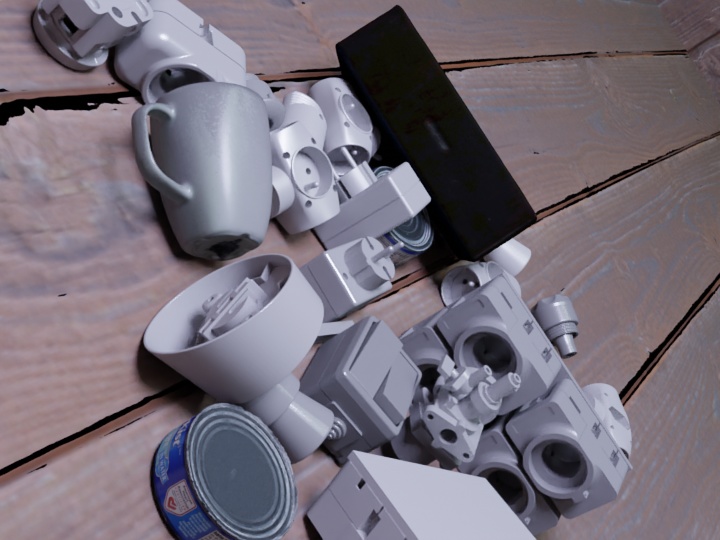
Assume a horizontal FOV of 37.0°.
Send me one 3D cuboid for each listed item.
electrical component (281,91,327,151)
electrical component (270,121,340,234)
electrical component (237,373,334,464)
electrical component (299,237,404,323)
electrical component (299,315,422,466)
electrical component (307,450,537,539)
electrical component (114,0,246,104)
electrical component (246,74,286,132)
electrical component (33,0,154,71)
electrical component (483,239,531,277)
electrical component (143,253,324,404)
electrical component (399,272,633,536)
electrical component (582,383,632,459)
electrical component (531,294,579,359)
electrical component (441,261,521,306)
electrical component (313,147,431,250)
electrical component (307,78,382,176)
[{"bbox_3d":[-0.050,-0.114,0.888,0.043,0.043,0.081,42,33,-26],"label":"electrical component"},{"bbox_3d":[-0.061,-0.063,0.815,0.079,0.044,0.077,-35,106,-43],"label":"electrical component"},{"bbox_3d":[-0.051,0.089,0.684,0.055,0.045,0.045,46,31,-18],"label":"electrical component"},{"bbox_3d":[0.000,0.000,0.816,0.047,0.077,0.066,59,29,4],"label":"electrical component"},{"bbox_3d":[-0.001,0.085,0.748,0.061,0.061,0.096,50,30,-12],"label":"electrical component"},{"bbox_3d":[0.047,0.180,0.704,0.150,0.061,0.089,22,20,-46],"label":"electrical component"},{"bbox_3d":[-0.131,-0.148,0.788,0.095,0.054,0.059,32,38,-38],"label":"electrical component"},{"bbox_3d":[-0.090,-0.134,0.848,0.048,0.048,0.062,13,42,-52],"label":"electrical component"},{"bbox_3d":[-0.183,-0.172,0.729,0.058,0.057,0.078,53,29,-7],"label":"electrical component"},{"bbox_3d":[0.135,-0.025,1.086,0.065,0.044,0.044,42,32,-15],"label":"electrical component"},{"bbox_3d":[-0.074,0.032,0.656,0.064,0.099,0.099,48,30,-28],"label":"electrical component"},{"bbox_3d":[0.115,0.112,0.850,0.186,0.105,0.060,56,29,-1],"label":"electrical component"},{"bbox_3d":[0.226,0.145,1.052,0.079,0.043,0.077,38,34,-30],"label":"electrical component"},{"bbox_3d":[0.204,0.060,1.103,0.043,0.043,0.062,15,51,-51],"label":"electrical component"},{"bbox_3d":[0.120,0.036,0.997,0.077,0.044,0.079,8,55,-54],"label":"electrical component"},{"bbox_3d":[-0.001,-0.062,0.866,0.075,0.083,0.047,57,29,-6],"label":"electrical component"},{"bbox_3d":[-0.008,-0.121,0.958,0.079,0.044,0.077,25,42,-45],"label":"electrical component"}]
